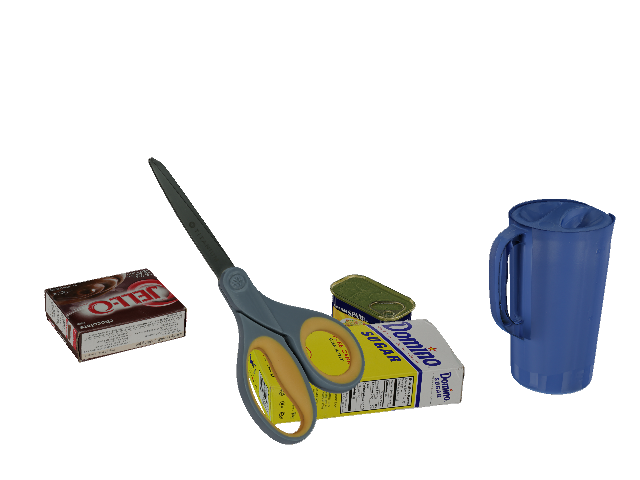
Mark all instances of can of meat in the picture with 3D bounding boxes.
[{"bbox_3d":[0.058,0.100,1.250,0.102,0.084,0.057,25,35,36],"label":"can of meat"}]

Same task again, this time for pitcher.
[{"bbox_3d":[0.300,0.076,1.396,0.149,0.243,0.144,4,20,15],"label":"pitcher"}]

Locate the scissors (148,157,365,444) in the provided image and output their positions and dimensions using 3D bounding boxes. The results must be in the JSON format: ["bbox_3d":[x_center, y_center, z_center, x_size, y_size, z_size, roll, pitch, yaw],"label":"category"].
[{"bbox_3d":[-0.036,0.030,0.689,0.096,0.202,0.016,-16,-9,-27],"label":"scissors"}]

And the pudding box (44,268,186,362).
[{"bbox_3d":[-0.198,0.071,1.034,0.113,0.039,0.090,-14,31,-30],"label":"pudding box"}]

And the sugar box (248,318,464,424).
[{"bbox_3d":[0.029,0.114,0.950,0.176,0.048,0.093,-7,26,-14],"label":"sugar box"}]
